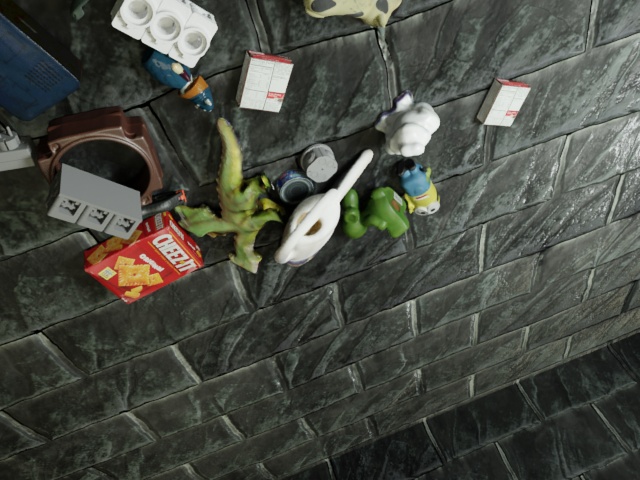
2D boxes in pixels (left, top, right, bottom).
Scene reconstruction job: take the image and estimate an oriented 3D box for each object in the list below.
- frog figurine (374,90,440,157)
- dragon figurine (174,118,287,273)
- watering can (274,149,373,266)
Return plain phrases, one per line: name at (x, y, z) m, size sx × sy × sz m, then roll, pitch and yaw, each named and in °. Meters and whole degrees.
frog figurine at (0.206, -0.237, 1.148) m, size 0.137 × 0.163 × 0.120 m, roll -30°, pitch 138°, yaw 6°
dragon figurine at (-0.217, -0.076, 1.169) m, size 0.242 × 0.125 × 0.402 m, roll -22°, pitch 128°, yaw 9°
watering can at (0.004, -0.062, 1.239) m, size 0.353 × 0.104 × 0.220 m, roll -49°, pitch 177°, yaw -26°
